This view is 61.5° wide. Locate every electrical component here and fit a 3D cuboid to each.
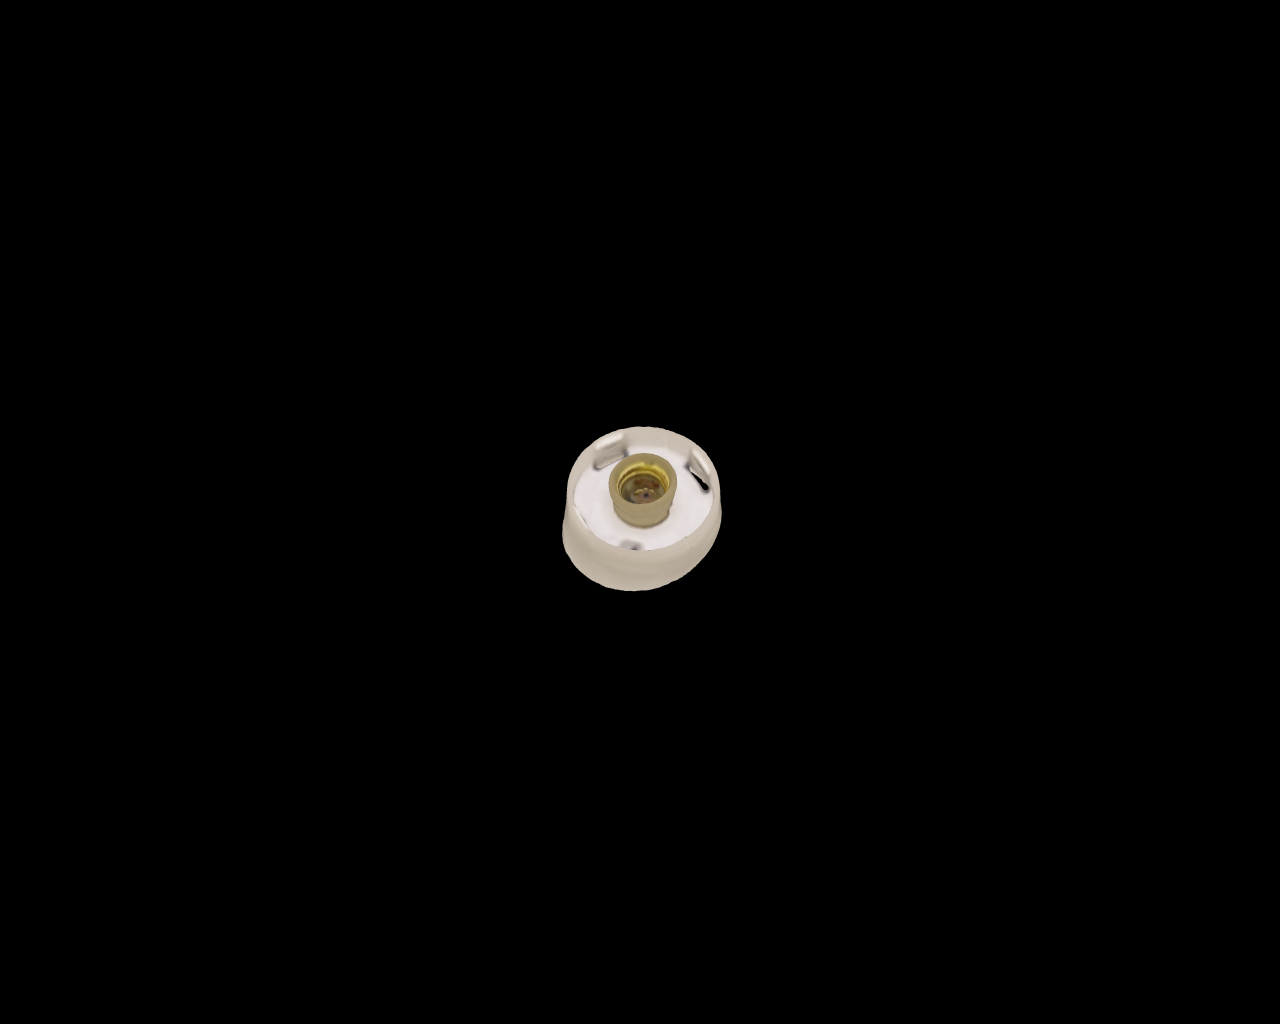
[{"bbox_3d":[0.001,-0.003,0.650,0.099,0.099,0.064,0,-33,0],"label":"electrical component"}]
